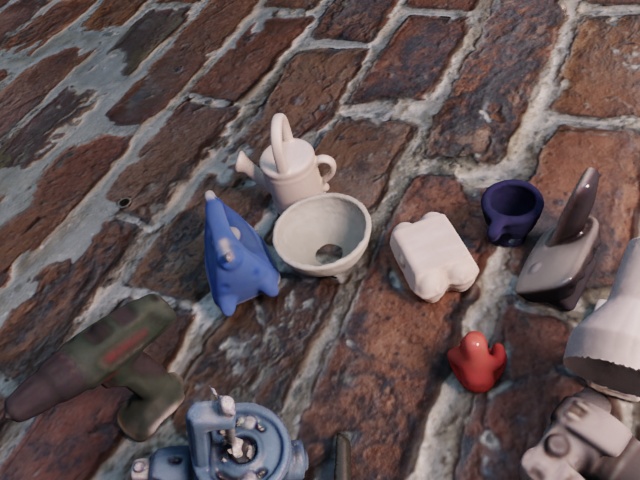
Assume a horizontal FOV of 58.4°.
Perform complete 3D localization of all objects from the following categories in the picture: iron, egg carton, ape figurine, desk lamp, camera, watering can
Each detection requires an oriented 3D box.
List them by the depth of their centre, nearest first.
[{"bbox_3d":[0.317,0.254,0.646,0.143,0.101,0.136,-42,53,-20],"label":"camera"},{"bbox_3d":[0.366,0.110,0.680,0.117,0.214,0.203,16,56,26],"label":"desk lamp"},{"bbox_3d":[0.208,0.155,0.765,0.077,0.092,0.076,8,53,21],"label":"ape figurine"},{"bbox_3d":[0.174,0.025,0.900,0.107,0.069,0.150,-21,48,-3],"label":"egg carton"},{"bbox_3d":[-0.159,-0.005,0.966,0.118,0.142,0.257,-24,49,-5],"label":"iron"},{"bbox_3d":[-0.063,-0.133,1.013,0.173,0.194,0.100,-20,48,-2],"label":"watering can"}]

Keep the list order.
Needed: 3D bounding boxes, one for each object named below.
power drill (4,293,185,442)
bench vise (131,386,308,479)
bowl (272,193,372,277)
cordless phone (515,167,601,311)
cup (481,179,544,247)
[{"bbox_3d":[-0.278,0.191,0.786,0.075,0.209,0.230,26,61,32],"label":"power drill"},{"bbox_3d":[-0.132,0.260,0.680,0.207,0.220,0.121,-25,49,-7],"label":"bench vise"},{"bbox_3d":[0.009,0.003,0.958,0.167,0.075,0.167,-7,49,9],"label":"bowl"},{"bbox_3d":[0.340,-0.003,0.801,0.093,0.185,0.148,18,57,28],"label":"cordless phone"},{"bbox_3d":[0.292,-0.024,0.893,0.091,0.095,0.118,22,59,30],"label":"cup"}]
